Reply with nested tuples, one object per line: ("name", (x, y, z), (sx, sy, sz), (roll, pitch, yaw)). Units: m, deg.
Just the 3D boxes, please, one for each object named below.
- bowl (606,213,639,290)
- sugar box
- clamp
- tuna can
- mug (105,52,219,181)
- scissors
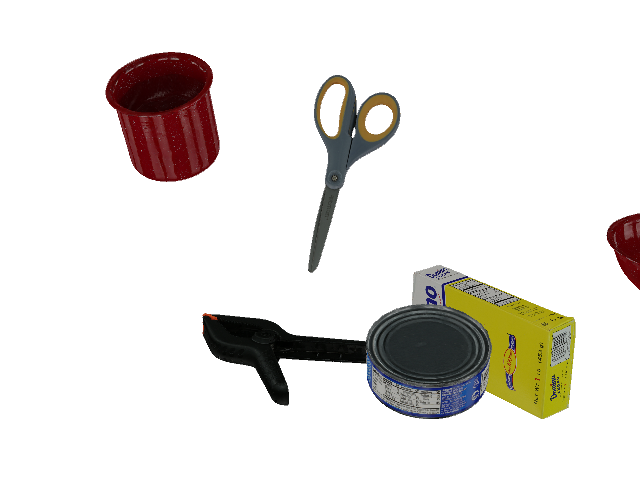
("bowl", (0.390, 0.024, 1.156), (0.162, 0.055, 0.162), (0, 26, 0))
("sugar box", (0.161, 0.094, 1.028), (0.048, 0.093, 0.176), (-15, 24, -39))
("clamp", (-0.064, 0.127, 1.220), (0.210, 0.036, 0.164), (14, 21, 30))
("tuna can", (0.074, 0.083, 0.737), (0.086, 0.034, 0.086), (-1, 34, 1))
("mug", (-0.138, -0.114, 0.947), (0.093, 0.081, 0.117), (-16, 44, -9))
("scissors", (0.034, -0.068, 1.063), (0.096, 0.202, 0.016), (-2, -12, 2))
